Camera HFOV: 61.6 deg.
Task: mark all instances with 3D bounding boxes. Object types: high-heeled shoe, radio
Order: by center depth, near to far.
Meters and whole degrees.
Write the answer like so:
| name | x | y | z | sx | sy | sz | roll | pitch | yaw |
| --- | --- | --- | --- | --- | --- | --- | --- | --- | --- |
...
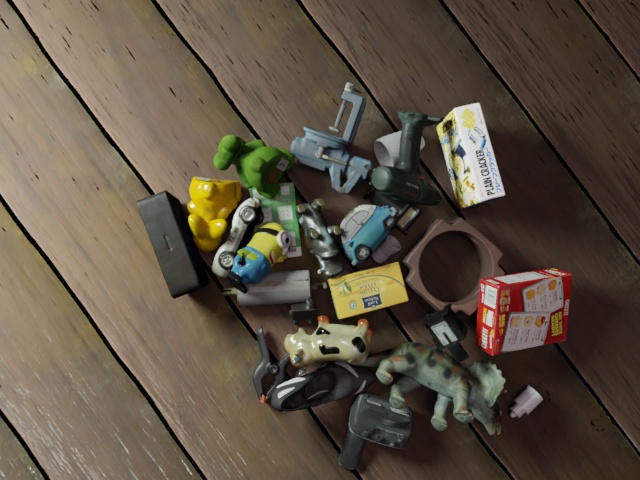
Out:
| name | x | y | z | sx | sy | sz | roll | pitch | yaw |
| --- | --- | --- | --- | --- | --- | --- | --- | --- | --- |
| high-heeled shoe | 0.015 | 0.331 | 1.202 | 0.249 | 0.145 | 0.086 | -11 | 88 | -1 |
| radio | -0.327 | 0.011 | 1.214 | 0.073 | 0.131 | 0.229 | -20 | 88 | -3 |

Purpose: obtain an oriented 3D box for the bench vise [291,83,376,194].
| name | x | y | z | sx | sy | sz | roll | pitch | yaw |
| --- | --- | --- | --- | --- | --- | --- | --- | --- | --- |
| bench vise | 0.055 | -0.235 | 1.242 | 0.224 | 0.129 | 0.240 | 22 | 103 | 14 |

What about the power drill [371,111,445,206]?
| name | x | y | z | sx | sy | sz | roll | pitch | yaw |
| --- | --- | --- | --- | --- | --- | --- | --- | --- | --- |
| power drill | 0.216 | -0.181 | 1.212 | 0.232 | 0.086 | 0.207 | -1 | 111 | -42 |

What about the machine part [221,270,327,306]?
| name | x | y | z | sx | sy | sz | roll | pitch | yaw |
| --- | --- | --- | --- | --- | --- | --- | --- | --- | --- |
| machine part | -0.105 | 0.111 | 1.245 | 0.243 | 0.079 | 0.079 | -5 | 87 | -3 |

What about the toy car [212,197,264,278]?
| name | x | y | z | sx | sy | sz | roll | pitch | yaw |
| --- | --- | --- | --- | --- | --- | --- | --- | --- | --- |
| toy car | -0.188 | -0.007 | 1.243 | 0.056 | 0.073 | 0.201 | 25 | 92 | 10 |

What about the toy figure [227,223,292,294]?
| name | x | y | z | sx | sy | sz | roll | pitch | yaw |
| --- | --- | --- | --- | --- | --- | --- | --- | --- | --- |
| toy figure | -0.138 | 0.033 | 1.206 | 0.089 | 0.082 | 0.180 | 39 | 63 | 9 |

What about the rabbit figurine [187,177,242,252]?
| name | x | y | z | sx | sy | sz | roll | pitch | yaw |
| --- | --- | --- | --- | --- | --- | --- | --- | --- | --- |
| rabbit figurine | -0.245 | -0.051 | 1.226 | 0.122 | 0.162 | 0.173 | 9 | 104 | -14 |

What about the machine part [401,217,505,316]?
| name | x | y | z | sx | sy | sz | roll | pitch | yaw |
| --- | --- | --- | --- | --- | --- | --- | --- | --- | --- |
| machine part | 0.308 | 0.064 | 1.260 | 0.201 | 0.087 | 0.201 | 40 | 87 | -1 |

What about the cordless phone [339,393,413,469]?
| name | x | y | z | sx | sy | sz | roll | pitch | yaw |
| --- | --- | --- | --- | --- | --- | --- | --- | --- | --- |
| cordless phone | 0.127 | 0.460 | 1.243 | 0.147 | 0.089 | 0.184 | 18 | 97 | -2 |

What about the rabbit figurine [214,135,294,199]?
| name | x | y | z | sx | sy | sz | roll | pitch | yaw |
| --- | --- | --- | --- | --- | --- | --- | --- | --- | --- |
| rabbit figurine | -0.175 | -0.181 | 1.228 | 0.170 | 0.159 | 0.121 | 31 | 104 | 25 |

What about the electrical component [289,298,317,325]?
| name | x | y | z | sx | sy | sz | roll | pitch | yaw |
| --- | --- | --- | --- | --- | --- | --- | --- | --- | --- |
| electrical component | -0.039 | 0.165 | 1.242 | 0.063 | 0.093 | 0.021 | -3 | 51 | -3 |

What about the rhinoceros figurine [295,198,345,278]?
| name | x | y | z | sx | sy | sz | roll | pitch | yaw |
| --- | --- | --- | --- | --- | --- | --- | --- | --- | --- |
| rhinoceros figurine | -0.003 | -0.004 | 1.241 | 0.073 | 0.112 | 0.190 | -19 | 74 | -24 |

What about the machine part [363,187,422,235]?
| name | x | y | z | sx | sy | sz | roll | pitch | yaw |
| --- | --- | --- | --- | --- | --- | --- | --- | --- | --- |
| machine part | 0.172 | -0.081 | 1.287 | 0.139 | 0.039 | 0.084 | 36 | 94 | -2 |

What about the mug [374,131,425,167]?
| name | x | y | z | sx | sy | sz | roll | pitch | yaw |
| --- | --- | --- | --- | --- | --- | --- | --- | --- | --- |
| mug | 0.199 | -0.210 | 1.274 | 0.107 | 0.081 | 0.109 | -30 | 84 | -14 |

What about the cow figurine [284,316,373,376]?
| name | x | y | z | sx | sy | sz | roll | pitch | yaw |
| --- | --- | --- | --- | --- | --- | --- | --- | --- | --- |
| cow figurine | 0.014 | 0.239 | 1.203 | 0.195 | 0.085 | 0.127 | 2 | 50 | 15 |

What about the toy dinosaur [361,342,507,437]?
| name | x | y | z | sx | sy | sz | roll | pitch | yaw |
| --- | --- | --- | --- | --- | --- | --- | --- | --- | --- |
| toy dinosaur | 0.252 | 0.304 | 1.227 | 0.405 | 0.131 | 0.192 | 30 | 43 | 12 |

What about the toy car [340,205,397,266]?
| name | x | y | z | sx | sy | sz | roll | pitch | yaw |
| --- | --- | --- | --- | --- | --- | --- | --- | --- | --- |
| toy car | 0.101 | -0.026 | 1.234 | 0.103 | 0.109 | 0.161 | 38 | 103 | -2 |

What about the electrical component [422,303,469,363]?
| name | x | y | z | sx | sy | sz | roll | pitch | yaw |
| --- | --- | --- | --- | --- | --- | --- | --- | --- | --- |
| electrical component | 0.291 | 0.210 | 1.197 | 0.075 | 0.048 | 0.119 | -37 | 94 | 31 |

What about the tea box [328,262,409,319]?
| name | x | y | z | sx | sy | sz | roll | pitch | yaw |
| --- | --- | --- | --- | --- | --- | --- | --- | --- | --- |
| tea box | 0.111 | 0.117 | 1.257 | 0.170 | 0.068 | 0.098 | -16 | 87 | -4 |
